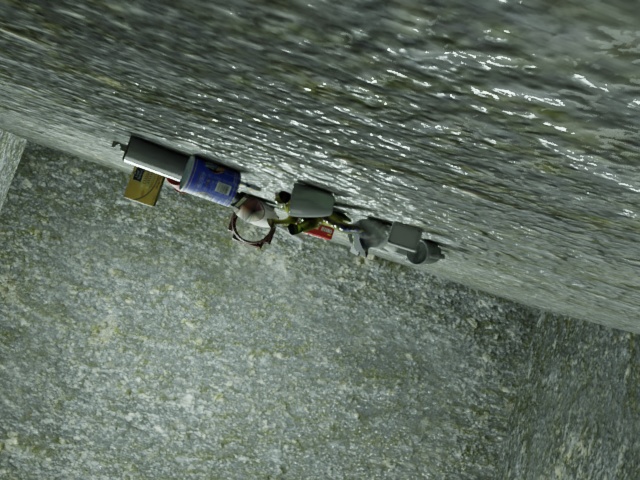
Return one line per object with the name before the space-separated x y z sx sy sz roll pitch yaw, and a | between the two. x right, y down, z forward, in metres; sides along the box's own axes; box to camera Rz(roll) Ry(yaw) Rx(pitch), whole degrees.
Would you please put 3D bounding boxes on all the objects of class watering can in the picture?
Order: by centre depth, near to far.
watering can | -0.224 -0.096 2.133 0.350 0.104 0.223 30 -178 21

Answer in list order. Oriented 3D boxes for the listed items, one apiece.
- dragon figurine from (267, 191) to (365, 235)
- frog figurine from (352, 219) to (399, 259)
dragon figurine | 0.005 -0.077 1.525 0.413 0.121 0.244 19 -165 32
frog figurine | 0.180 -0.016 1.525 0.160 0.123 0.136 -18 175 -12
